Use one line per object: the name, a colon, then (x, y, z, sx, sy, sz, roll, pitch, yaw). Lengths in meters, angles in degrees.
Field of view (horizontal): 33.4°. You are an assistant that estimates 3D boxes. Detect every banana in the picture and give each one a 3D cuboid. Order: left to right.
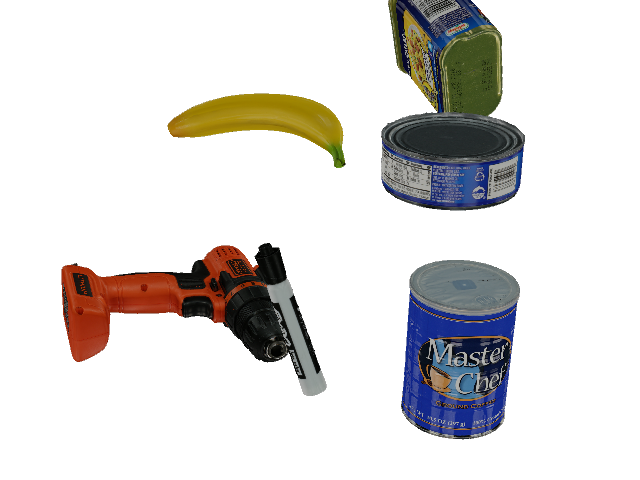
banana: (-0.056, -0.119, 1.069, 0.198, 0.037, 0.069, 11, 46, 22)

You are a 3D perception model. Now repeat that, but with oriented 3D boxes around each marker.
marker: (-0.022, 0.058, 0.779, 0.020, 0.121, 0.020, -16, 19, 6)

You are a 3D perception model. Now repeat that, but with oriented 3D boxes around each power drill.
power drill: (-0.130, 0.063, 0.949, 0.187, 0.057, 0.185, -3, 22, -19)

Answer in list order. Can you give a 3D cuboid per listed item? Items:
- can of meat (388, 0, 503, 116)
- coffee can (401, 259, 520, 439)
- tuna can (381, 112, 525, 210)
can of meat: (0.101, -0.150, 0.841, 0.057, 0.084, 0.102, -25, -37, -7)
coffee can: (0.132, 0.103, 1.022, 0.103, 0.140, 0.103, 1, 25, -1)
tuna can: (0.079, -0.049, 0.646, 0.086, 0.034, 0.086, 0, 25, 0)
